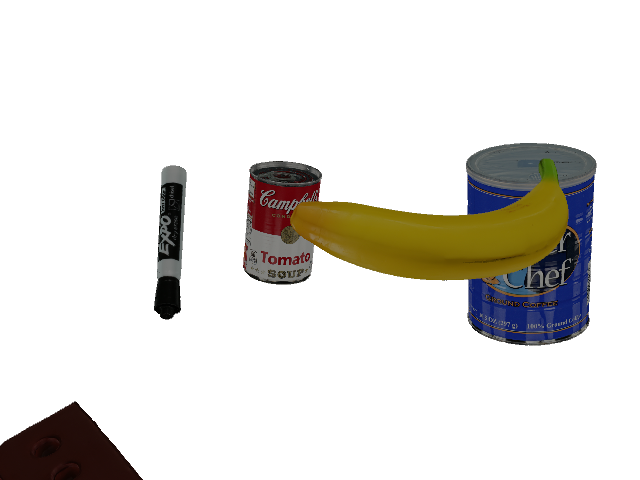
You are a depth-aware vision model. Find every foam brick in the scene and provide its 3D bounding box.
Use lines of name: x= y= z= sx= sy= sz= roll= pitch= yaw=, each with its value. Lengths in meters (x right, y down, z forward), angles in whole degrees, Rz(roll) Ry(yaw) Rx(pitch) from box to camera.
foam brick: x=-0.118 y=0.129 z=0.519 sx=0.052 sy=0.051 sz=0.078 roll=-29 pitch=42 yaw=-26

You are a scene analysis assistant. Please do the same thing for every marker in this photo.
marker: x=-0.108 y=0.001 z=0.771 sx=0.020 sy=0.121 sz=0.020 roll=-1 pitch=-30 yaw=-1

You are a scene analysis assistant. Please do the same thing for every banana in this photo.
banana: x=0.078 y=-0.006 z=0.618 sx=0.197 sy=0.037 sz=0.070 roll=-10 pitch=43 yaw=-32

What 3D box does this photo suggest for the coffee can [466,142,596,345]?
coffee can: x=0.172 y=0.001 z=0.881 sx=0.103 sy=0.140 sz=0.103 roll=-3 pitch=22 yaw=1

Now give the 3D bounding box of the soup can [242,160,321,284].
soup can: x=-0.037 y=-0.017 z=1.015 sx=0.068 sy=0.102 sz=0.068 roll=5 pitch=21 yaw=-2
